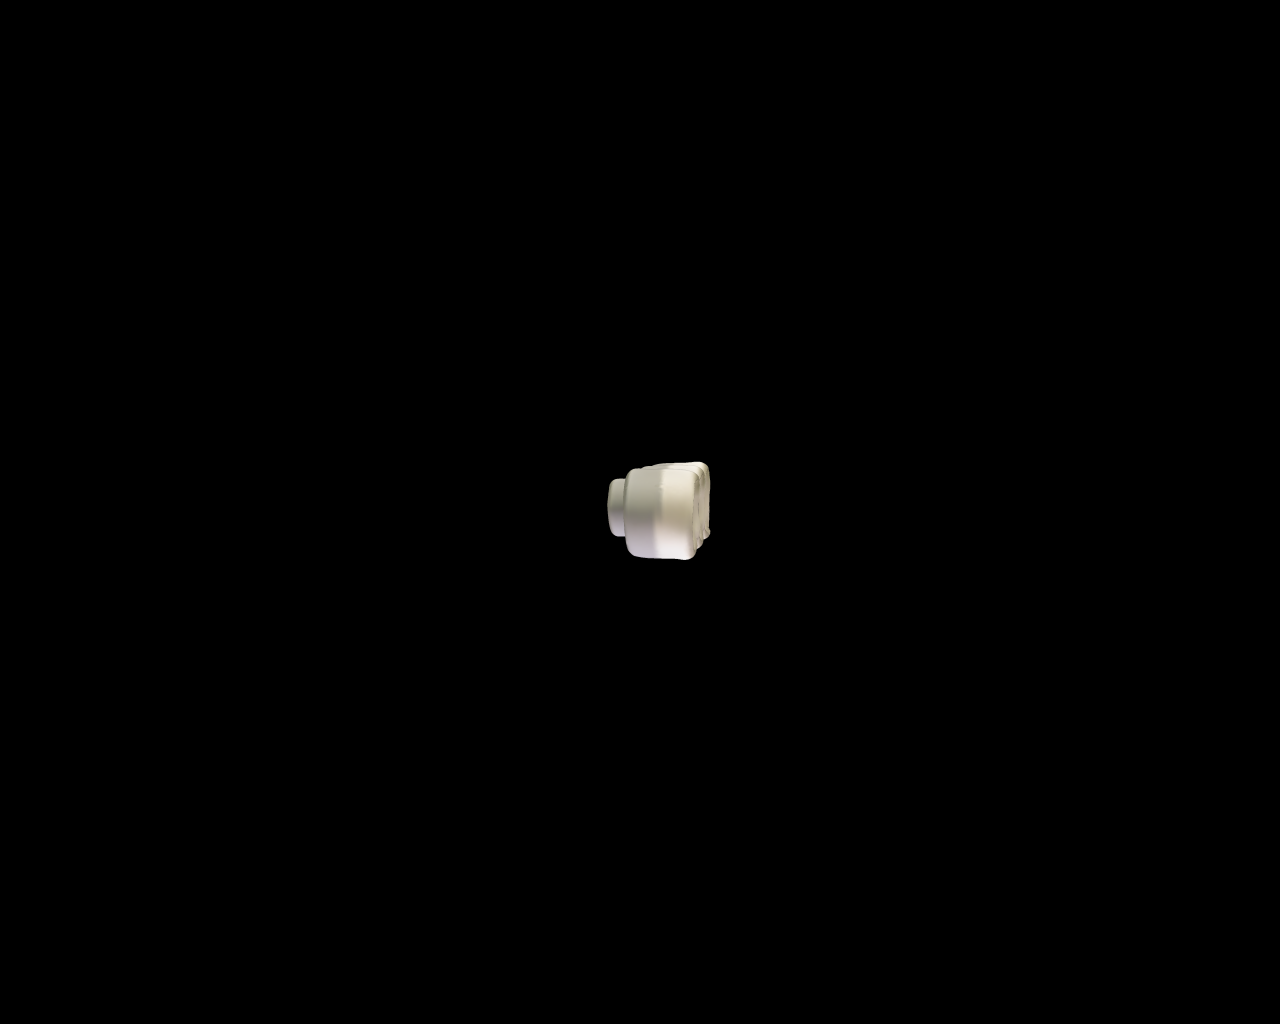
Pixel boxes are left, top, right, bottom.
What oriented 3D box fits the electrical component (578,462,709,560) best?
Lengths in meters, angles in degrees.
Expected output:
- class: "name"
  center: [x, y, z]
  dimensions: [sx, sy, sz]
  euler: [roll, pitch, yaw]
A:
- class: "electrical component"
  center: [0.001, -0.003, 0.650]
  dimensions: [0.074, 0.052, 0.138]
  euler: [1, 5, 7]
